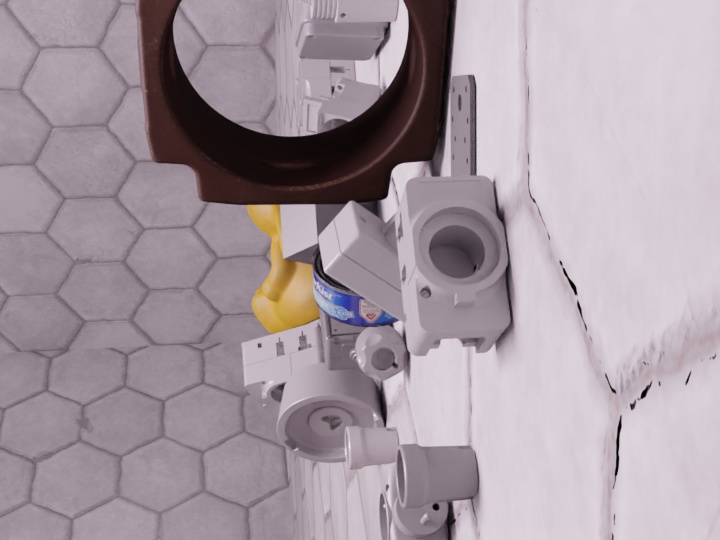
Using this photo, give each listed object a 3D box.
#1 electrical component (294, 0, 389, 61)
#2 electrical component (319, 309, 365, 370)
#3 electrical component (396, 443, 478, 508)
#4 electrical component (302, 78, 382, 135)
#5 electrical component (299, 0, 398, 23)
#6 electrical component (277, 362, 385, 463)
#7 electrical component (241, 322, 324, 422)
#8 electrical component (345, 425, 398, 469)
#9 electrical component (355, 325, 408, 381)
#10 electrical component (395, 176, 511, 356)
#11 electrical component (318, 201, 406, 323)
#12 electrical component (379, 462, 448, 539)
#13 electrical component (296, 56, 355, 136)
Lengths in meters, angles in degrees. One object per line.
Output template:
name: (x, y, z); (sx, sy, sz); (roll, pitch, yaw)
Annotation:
electrical component: (-0.019, -0.231, 0.989); (0.113, 0.078, 0.057); (178, 92, -83)
electrical component: (-0.005, 0.055, 1.029); (0.061, 0.062, 0.096); (92, 172, -49)
electrical component: (0.048, 0.129, 0.681); (0.040, 0.046, 0.040); (178, 90, -83)
electrical component: (-0.009, -0.140, 0.979); (0.042, 0.081, 0.063); (96, -168, -49)
electrical component: (-0.011, -0.231, 0.909); (0.043, 0.081, 0.043); (178, 90, -83)
electrical component: (-0.030, 0.140, 1.096); (0.060, 0.108, 0.108); (-91, 4, -47)
electrical component: (-0.059, 0.130, 1.187); (0.150, 0.089, 0.061); (58, -161, -53)
electrical component: (0.011, 0.165, 1.003); (0.040, 0.046, 0.040); (178, 90, -83)
electrical component: (0.017, 0.067, 0.933); (0.062, 0.043, 0.043); (-111, 19, -74)
electrical component: (0.051, -0.004, 0.598); (0.055, 0.050, 0.089); (106, 161, -69)
electrical component: (0.028, -0.016, 0.726); (0.075, 0.083, 0.047); (-47, 26, 20)
electrical component: (0.041, 0.173, 0.766); (0.079, 0.044, 0.077); (104, 162, -65)
electrical component: (-0.038, -0.161, 1.237); (0.105, 0.060, 0.186); (107, 159, -70)
